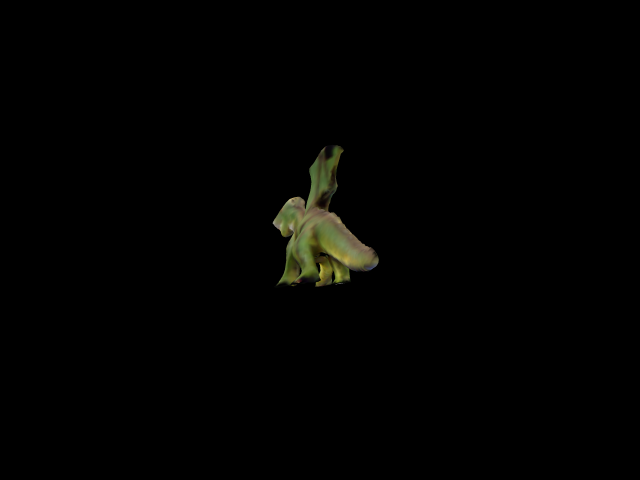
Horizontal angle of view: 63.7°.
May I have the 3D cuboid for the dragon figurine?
[{"bbox_3d":[0.003,-0.043,0.850,0.122,0.245,0.406,6,-13,-23],"label":"dragon figurine"}]
